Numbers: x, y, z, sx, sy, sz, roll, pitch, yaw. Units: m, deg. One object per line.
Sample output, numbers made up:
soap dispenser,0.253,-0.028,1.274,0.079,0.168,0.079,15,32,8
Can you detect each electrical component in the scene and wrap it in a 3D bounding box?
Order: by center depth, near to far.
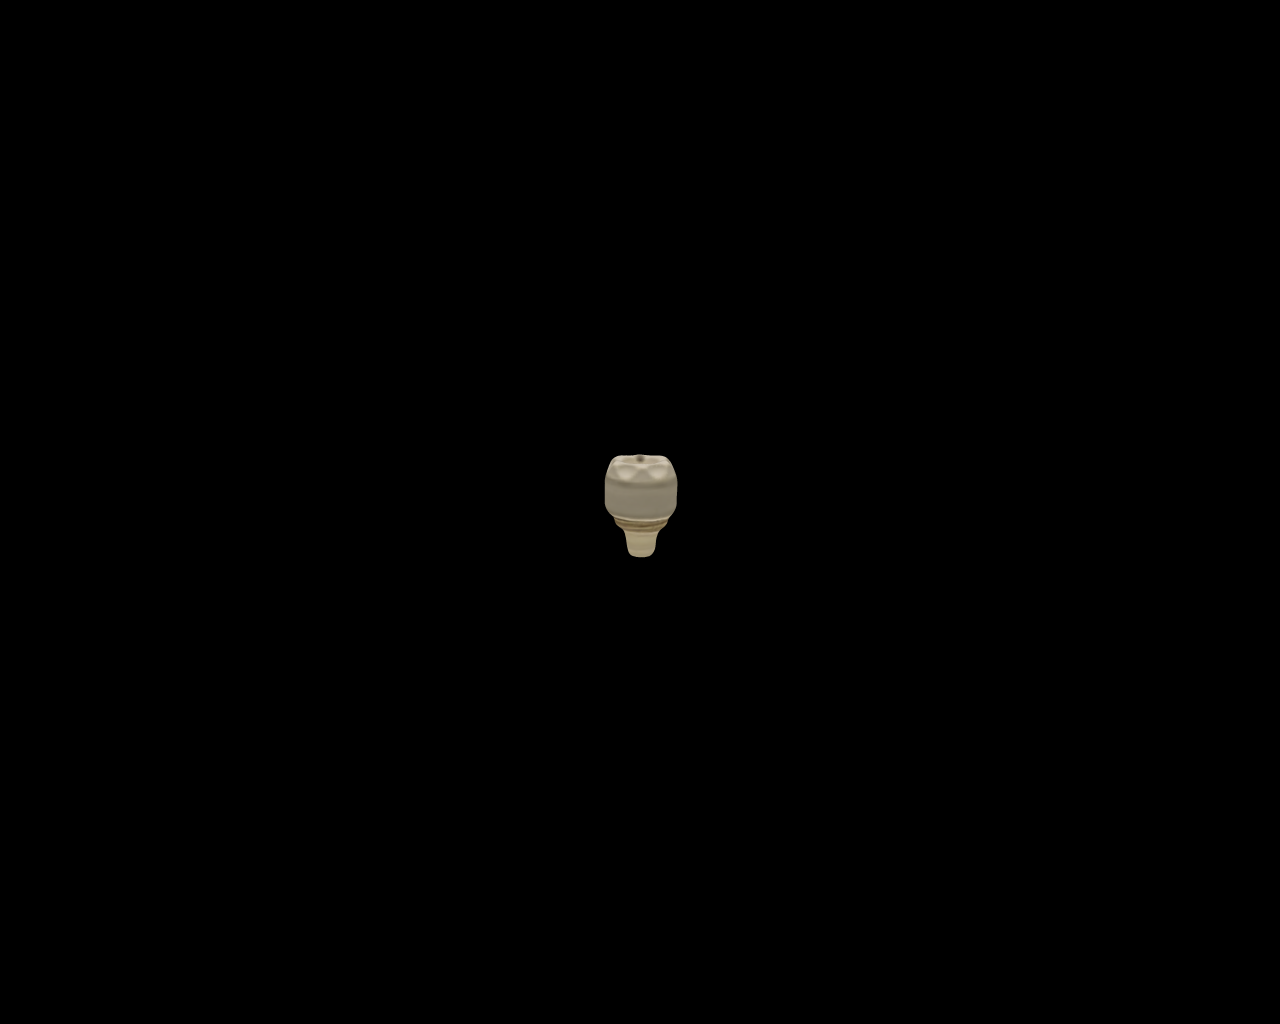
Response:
electrical component,0.001,-0.003,0.650,0.043,0.062,0.043,0,15,0
